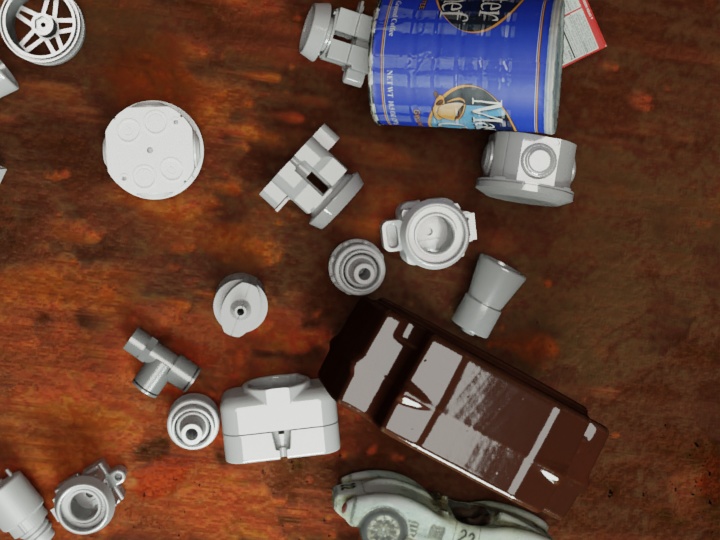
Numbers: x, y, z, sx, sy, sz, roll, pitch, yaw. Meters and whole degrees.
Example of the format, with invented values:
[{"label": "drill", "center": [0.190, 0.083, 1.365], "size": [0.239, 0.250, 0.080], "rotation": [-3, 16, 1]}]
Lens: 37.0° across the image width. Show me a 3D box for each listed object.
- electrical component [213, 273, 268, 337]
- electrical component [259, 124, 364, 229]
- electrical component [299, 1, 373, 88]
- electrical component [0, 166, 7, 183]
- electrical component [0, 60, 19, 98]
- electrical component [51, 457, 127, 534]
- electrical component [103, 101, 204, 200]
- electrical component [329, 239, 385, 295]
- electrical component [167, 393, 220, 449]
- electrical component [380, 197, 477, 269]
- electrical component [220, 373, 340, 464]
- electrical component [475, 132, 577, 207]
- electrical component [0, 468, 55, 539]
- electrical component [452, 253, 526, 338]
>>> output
[{"label": "electrical component", "center": [-0.096, 0.028, 0.868], "size": [0.043, 0.081, 0.043], "rotation": [-1, 96, -6]}, {"label": "electrical component", "center": [-0.035, -0.071, 0.877], "size": [0.057, 0.058, 0.078], "rotation": [43, 91, -6]}, {"label": "electrical component", "center": [-0.017, -0.188, 0.872], "size": [0.055, 0.048, 0.066], "rotation": [15, 95, -15]}, {"label": "electrical component", "center": [-0.373, -0.098, 0.812], "size": [0.186, 0.105, 0.060], "rotation": [26, 93, -8]}, {"label": "electrical component", "center": [-0.305, -0.144, 0.846], "size": [0.055, 0.045, 0.045], "rotation": [-38, 99, -1]}, {"label": "electrical component", "center": [-0.224, 0.188, 0.884], "size": [0.066, 0.055, 0.048], "rotation": [-31, 98, -2]}, {"label": "electrical component", "center": [-0.166, -0.096, 0.862], "size": [0.080, 0.051, 0.080], "rotation": [-1, 96, -6]}, {"label": "electrical component", "center": [0.000, 0.000, 0.885], "size": [0.048, 0.062, 0.048], "rotation": [-1, 96, -7]}, {"label": "electrical component", "center": [-0.137, 0.127, 0.884], "size": [0.043, 0.062, 0.043], "rotation": [-1, 97, -6]}, {"label": "electrical component", "center": [0.059, -0.031, 0.891], "size": [0.078, 0.057, 0.058], "rotation": [-7, 97, -5]}, {"label": "electrical component", "center": [-0.067, 0.122, 0.895], "size": [0.095, 0.054, 0.059], "rotation": [-6, 97, -6]}, {"label": "electrical component", "center": [0.138, -0.082, 0.884], "size": [0.080, 0.080, 0.051], "rotation": [9, 90, -7]}, {"label": "electrical component", "center": [-0.278, 0.202, 0.888], "size": [0.040, 0.040, 0.078], "rotation": [-36, 98, -1]}, {"label": "electrical component", "center": [0.106, 0.024, 0.911], "size": [0.044, 0.044, 0.065], "rotation": [27, 97, -8]}]
